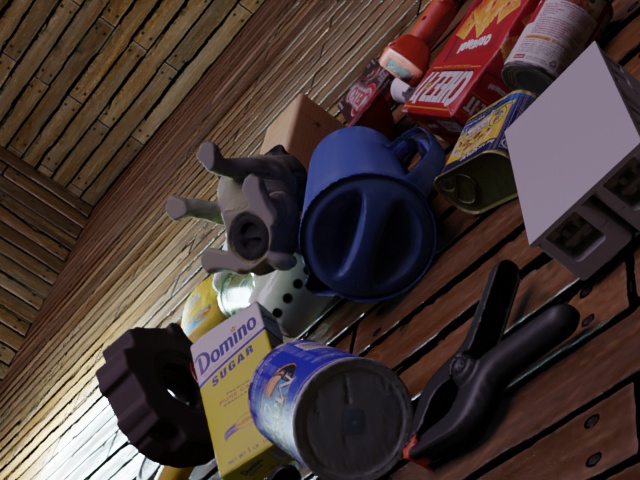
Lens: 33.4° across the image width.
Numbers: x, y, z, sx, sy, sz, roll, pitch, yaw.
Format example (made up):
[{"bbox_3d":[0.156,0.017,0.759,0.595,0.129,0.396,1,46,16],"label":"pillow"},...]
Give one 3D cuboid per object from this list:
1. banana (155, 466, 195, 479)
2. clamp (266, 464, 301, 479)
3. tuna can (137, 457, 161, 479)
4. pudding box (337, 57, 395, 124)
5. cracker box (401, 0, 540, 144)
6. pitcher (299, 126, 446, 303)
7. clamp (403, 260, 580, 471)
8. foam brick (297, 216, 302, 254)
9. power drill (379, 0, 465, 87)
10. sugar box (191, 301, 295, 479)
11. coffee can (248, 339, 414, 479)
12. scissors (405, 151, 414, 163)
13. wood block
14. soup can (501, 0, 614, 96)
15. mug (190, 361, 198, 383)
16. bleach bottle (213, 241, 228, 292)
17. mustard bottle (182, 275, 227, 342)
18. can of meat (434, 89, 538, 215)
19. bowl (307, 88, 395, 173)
[{"bbox_3d":[-0.174,0.297,1.218,0.070,0.037,0.197,-41,22,44],"label":"banana"},{"bbox_3d":[-0.095,0.309,0.977,0.210,0.036,0.164,-42,21,44],"label":"clamp"},{"bbox_3d":[-0.189,0.272,1.317,0.086,0.033,0.086,-49,18,21],"label":"tuna can"},{"bbox_3d":[0.071,-0.201,1.501,0.090,0.039,0.113,-52,17,12],"label":"pudding box"},{"bbox_3d":[0.189,-0.204,1.122,0.214,0.072,0.164,-56,16,-1],"label":"cracker box"},{"bbox_3d":[0.051,-0.048,1.121,0.243,0.149,0.145,-93,-2,-69],"label":"pitcher"},{"bbox_3d":[0.118,0.093,0.802,0.171,0.039,0.120,-51,15,14],"label":"clamp"},{"bbox_3d":[-0.009,0.002,1.308,0.078,0.051,0.053,-56,16,-1],"label":"foam brick"},{"bbox_3d":[0.149,-0.275,1.244,0.187,0.057,0.184,-53,-1,-6],"label":"power drill"},{"bbox_3d":[-0.071,0.153,1.070,0.093,0.048,0.176,-35,45,12],"label":"sugar box"},{"bbox_3d":[0.005,0.142,0.906,0.103,0.102,0.140,-58,16,-9],"label":"coffee can"},{"bbox_3d":[0.107,-0.105,1.252,0.202,0.016,0.096,-41,19,42],"label":"scissors"},{"bbox_3d":[-0.031,-0.107,1.513,0.090,0.090,0.206,-44,19,31],"label":"wood block"},{"bbox_3d":[0.222,-0.184,1.000,0.102,0.068,0.069,-59,17,-14],"label":"soup can"},{"bbox_3d":[-0.080,0.141,1.198,0.081,0.093,0.117,-47,-19,7],"label":"mug"},{"bbox_3d":[-0.101,-0.001,1.555,0.103,0.068,0.251,-48,15,17],"label":"bleach bottle"},{"bbox_3d":[-0.157,0.127,1.466,0.096,0.058,0.191,-50,17,17],"label":"mustard bottle"},{"bbox_3d":[0.163,-0.081,0.985,0.102,0.057,0.083,-29,29,55],"label":"can of meat"},{"bbox_3d":[0.045,-0.114,1.343,0.162,0.055,0.162,-49,5,5],"label":"bowl"}]
